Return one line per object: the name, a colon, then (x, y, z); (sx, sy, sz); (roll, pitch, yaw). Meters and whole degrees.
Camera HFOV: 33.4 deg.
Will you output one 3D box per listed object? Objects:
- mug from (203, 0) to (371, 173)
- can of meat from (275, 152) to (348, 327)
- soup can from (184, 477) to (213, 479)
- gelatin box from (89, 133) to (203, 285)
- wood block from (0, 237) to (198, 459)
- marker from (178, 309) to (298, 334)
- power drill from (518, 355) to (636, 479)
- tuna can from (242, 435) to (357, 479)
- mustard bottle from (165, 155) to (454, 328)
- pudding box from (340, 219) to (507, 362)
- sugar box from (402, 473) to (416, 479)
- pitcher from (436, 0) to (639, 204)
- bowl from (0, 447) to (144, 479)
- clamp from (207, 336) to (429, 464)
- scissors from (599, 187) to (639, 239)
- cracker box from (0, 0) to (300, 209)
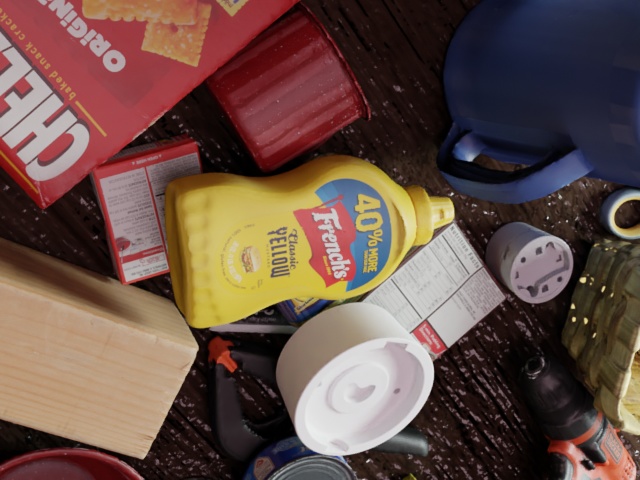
mug: (-0.022, -0.093, 0.718); (0.081, 0.093, 0.117); (-33, 153, -2)
can of meat: (-0.005, 0.001, 0.768); (0.102, 0.057, 0.084); (-35, 119, -6)
soup can: (-0.083, 0.231, 0.792); (0.068, 0.102, 0.068); (-7, 111, -19)
gelatin box: (-0.113, -0.021, 0.733); (0.073, 0.030, 0.089); (-17, 114, -16)
wood block: (-0.197, 0.059, 0.695); (0.205, 0.090, 0.091); (23, 100, -27)
marker: (-0.052, 0.060, 0.791); (0.121, 0.020, 0.020); (4, 107, -23)
power drill: (0.191, 0.210, 0.870); (0.184, 0.057, 0.187); (49, 57, -34)
tuna can: (-0.016, 0.189, 0.801); (0.086, 0.034, 0.086); (-9, 116, -19)
mustard bottle: (-0.002, -0.005, 0.698); (0.191, 0.058, 0.096); (-10, 112, -18)
pudding box: (0.076, 0.044, 0.825); (0.113, 0.039, 0.090); (-41, 117, -6)
sugar box: (0.027, 0.271, 0.855); (0.176, 0.093, 0.048); (-34, 117, -6)
pitcher: (0.181, -0.092, 0.701); (0.144, 0.243, 0.149); (0, 102, -18)
bowl: (-0.196, 0.209, 0.767); (0.162, 0.055, 0.162); (-7, 111, -19)
clamp: (-0.028, 0.159, 0.825); (0.164, 0.036, 0.209); (-45, 120, -2)
scissors: (0.313, -0.021, 0.906); (0.201, 0.016, 0.096); (29, 98, -27)
cracker box: (-0.143, -0.149, 0.652); (0.213, 0.072, 0.164); (-40, 117, -3)
